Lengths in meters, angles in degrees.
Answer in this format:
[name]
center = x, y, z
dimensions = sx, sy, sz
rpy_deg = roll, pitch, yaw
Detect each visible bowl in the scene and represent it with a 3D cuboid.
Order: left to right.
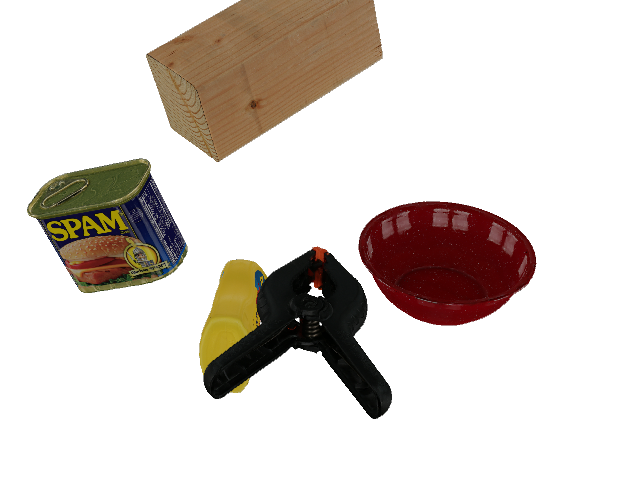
[bowl]
center = 0.113, 0.029, 0.983
dimensions = 0.162, 0.055, 0.162
rpy_deg = 2, 35, -2

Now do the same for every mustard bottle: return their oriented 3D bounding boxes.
[mustard bottle]
center = -0.090, 0.076, 1.172
dimensions = 0.058, 0.096, 0.191
rpy_deg = 1, 28, 3

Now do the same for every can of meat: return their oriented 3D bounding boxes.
[can of meat]
center = -0.166, -0.009, 0.846
dimensions = 0.102, 0.084, 0.057
rpy_deg = -9, 35, 21

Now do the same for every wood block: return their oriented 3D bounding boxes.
[wood block]
center = -0.050, -0.177, 1.030
dimensions = 0.205, 0.091, 0.090
rpy_deg = -35, 46, -21

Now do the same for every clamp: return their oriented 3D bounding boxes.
[clamp]
center = 0.001, 0.063, 0.738
dimensions = 0.120, 0.039, 0.171
rpy_deg = 16, 35, 6
